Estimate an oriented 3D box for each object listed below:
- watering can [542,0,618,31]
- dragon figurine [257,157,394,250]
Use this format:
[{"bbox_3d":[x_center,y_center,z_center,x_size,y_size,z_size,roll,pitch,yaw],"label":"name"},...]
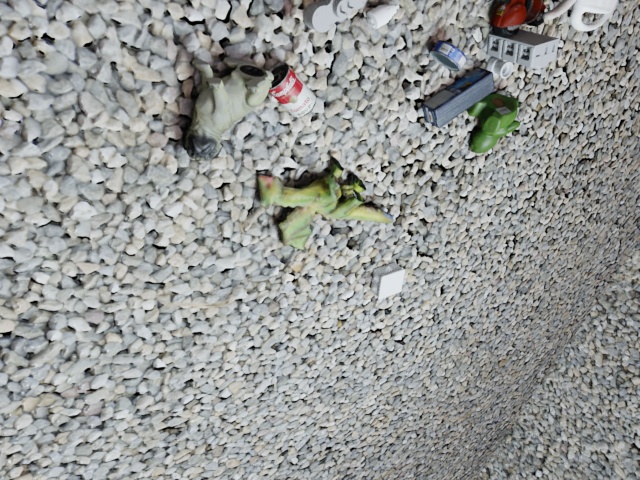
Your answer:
[{"bbox_3d":[0.720,-0.673,1.368,0.350,0.105,0.220,-15,127,-37],"label":"watering can"},{"bbox_3d":[0.004,-0.065,1.295,0.241,0.125,0.405,-38,135,16],"label":"dragon figurine"}]
